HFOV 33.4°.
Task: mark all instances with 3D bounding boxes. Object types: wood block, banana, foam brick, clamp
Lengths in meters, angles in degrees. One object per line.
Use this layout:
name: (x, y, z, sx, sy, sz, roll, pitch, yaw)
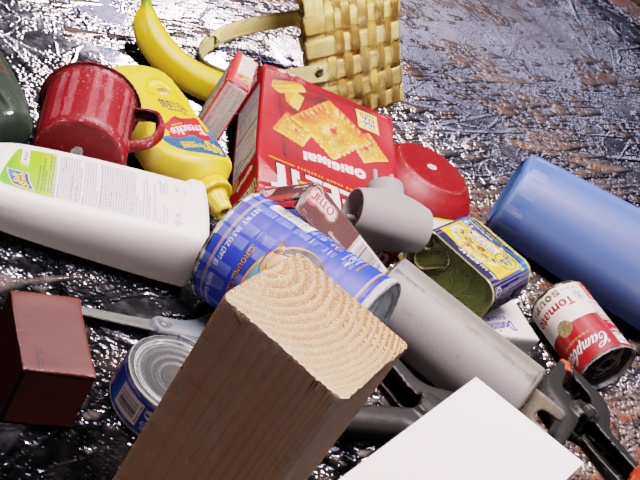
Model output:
wood block: (-0.049, 0.120, 0.656, 0.091, 0.206, 0.090, 40, 30, 12)
banana: (-0.137, -0.194, 1.178, 0.198, 0.070, 0.037, 39, 20, -3)
foam brick: (-0.192, 0.081, 0.733, 0.052, 0.051, 0.078, 11, 36, -31)
clamp: (0.259, 0.183, 1.033, 0.120, 0.039, 0.171, 30, 30, -9)
clamp: (0.080, 0.154, 0.903, 0.210, 0.036, 0.164, 32, 31, 5)

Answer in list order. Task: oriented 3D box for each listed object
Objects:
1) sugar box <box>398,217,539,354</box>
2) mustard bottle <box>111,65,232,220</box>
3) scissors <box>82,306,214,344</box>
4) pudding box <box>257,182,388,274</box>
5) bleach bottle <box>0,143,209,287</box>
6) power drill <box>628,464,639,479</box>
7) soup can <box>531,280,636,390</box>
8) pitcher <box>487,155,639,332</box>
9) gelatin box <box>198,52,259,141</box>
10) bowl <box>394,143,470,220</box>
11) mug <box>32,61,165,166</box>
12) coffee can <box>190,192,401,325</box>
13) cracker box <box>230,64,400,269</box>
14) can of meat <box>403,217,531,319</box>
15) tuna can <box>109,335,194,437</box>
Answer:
sugar box: (0.146, 0.050, 1.114, 0.093, 0.048, 0.176, 9, 41, -33)
mustard bottle: (-0.139, -0.090, 1.030, 0.096, 0.058, 0.192, 7, 38, -51)
scissors: (-0.111, 0.083, 0.840, 0.201, 0.016, 0.096, 6, 34, -40)
pudding box: (-0.006, 0.001, 0.954, 0.039, 0.090, 0.113, -49, 115, -26)
bleach bottle: (-0.218, -0.038, 0.875, 0.250, 0.068, 0.102, 17, 32, -22)
power drill: (0.245, 0.259, 0.834, 0.187, 0.057, 0.185, -17, 49, -31)
soup can: (0.281, 0.101, 1.145, 0.068, 0.069, 0.102, 8, 38, -37)
pitcher: (0.329, 0.002, 1.296, 0.243, 0.149, 0.144, 31, 45, 3)
gelatin box: (-0.100, -0.143, 1.114, 0.030, 0.089, 0.073, 30, 30, -12)
bowl: (0.118, -0.064, 1.245, 0.162, 0.055, 0.162, 24, 30, -16)
mug: (-0.196, -0.097, 0.947, 0.117, 0.093, 0.081, 2, 41, -5)
coffee can: (-0.020, 0.040, 0.870, 0.140, 0.103, 0.102, 33, 29, 17)
cracker box: (-0.003, -0.071, 1.096, 0.164, 0.072, 0.213, 22, 39, -19)
can of meat: (0.146, 0.027, 1.050, 0.102, 0.058, 0.083, 43, 36, 21)
tuna can: (-0.109, 0.111, 0.786, 0.086, 0.034, 0.086, 24, 31, -16)
